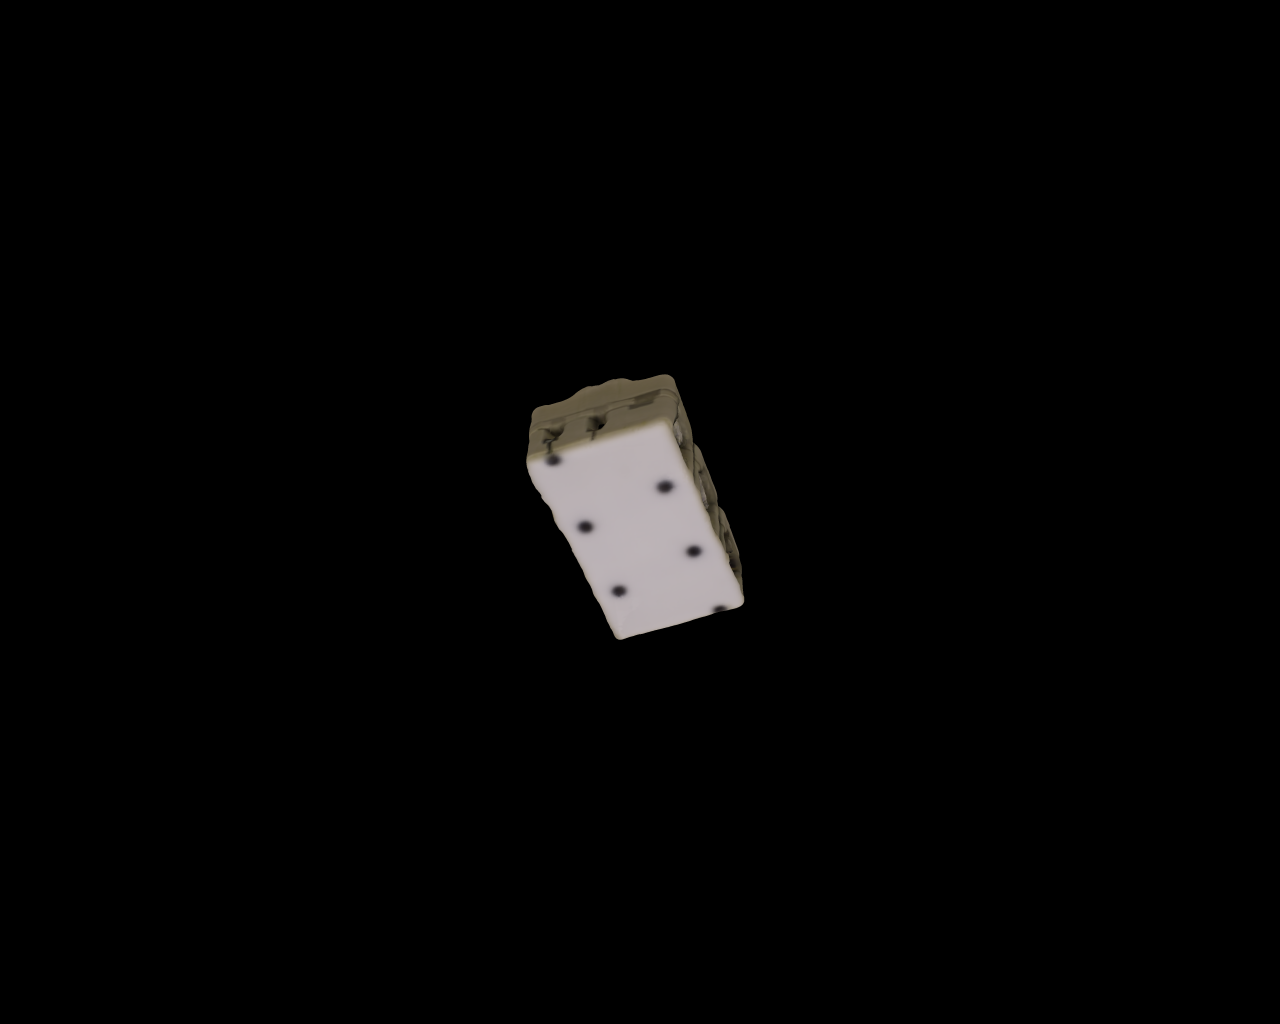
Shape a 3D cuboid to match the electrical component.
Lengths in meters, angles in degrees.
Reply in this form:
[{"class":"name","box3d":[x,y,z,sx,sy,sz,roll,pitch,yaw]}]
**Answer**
[{"class":"electrical component","box3d":[0.001,-0.003,0.650,0.089,0.150,0.062,-15,36,11]}]
